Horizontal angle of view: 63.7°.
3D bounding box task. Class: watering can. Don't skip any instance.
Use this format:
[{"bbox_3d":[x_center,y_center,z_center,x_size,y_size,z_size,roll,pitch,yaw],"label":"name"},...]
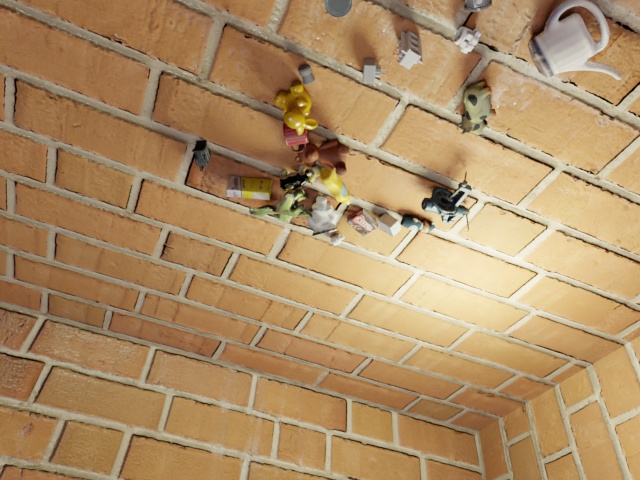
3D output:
[{"bbox_3d":[0.792,-0.582,1.606,0.343,0.222,0.106,43,36,-31],"label":"watering can"}]

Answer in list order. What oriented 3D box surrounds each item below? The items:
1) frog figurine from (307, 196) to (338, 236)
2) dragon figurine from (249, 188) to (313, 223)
[{"bbox_3d":[0.007,-0.111,2.196,0.137,0.158,0.124,-9,8,26],"label":"frog figurine"},{"bbox_3d":[-0.169,-0.128,2.076,0.242,0.123,0.407,-14,-12,12],"label":"dragon figurine"}]
